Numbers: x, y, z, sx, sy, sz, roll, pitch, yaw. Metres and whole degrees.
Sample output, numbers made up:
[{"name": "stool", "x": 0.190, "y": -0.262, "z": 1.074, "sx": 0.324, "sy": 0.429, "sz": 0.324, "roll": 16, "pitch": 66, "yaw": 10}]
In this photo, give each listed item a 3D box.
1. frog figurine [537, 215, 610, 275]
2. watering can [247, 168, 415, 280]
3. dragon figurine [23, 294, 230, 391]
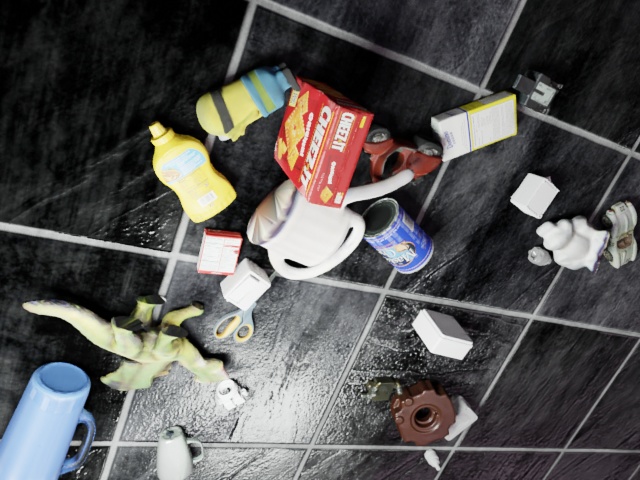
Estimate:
[{"name": "frog figurine", "x": 0.621, "y": 0.001, "z": 1.295, "sx": 0.160, "sy": 0.125, "sz": 0.134, "roll": 18, "pitch": 125, "yaw": 11}, {"name": "watering can", "x": 0.003, "y": -0.050, "z": 1.000, "sx": 0.222, "sy": 0.106, "sz": 0.342, "roll": 25, "pitch": 121, "yaw": -30}, {"name": "dragon figurine", "x": -0.372, "y": 0.226, "z": 1.028, "sx": 0.409, "sy": 0.125, "sz": 0.238, "roll": 13, "pitch": 120, "yaw": -22}]
